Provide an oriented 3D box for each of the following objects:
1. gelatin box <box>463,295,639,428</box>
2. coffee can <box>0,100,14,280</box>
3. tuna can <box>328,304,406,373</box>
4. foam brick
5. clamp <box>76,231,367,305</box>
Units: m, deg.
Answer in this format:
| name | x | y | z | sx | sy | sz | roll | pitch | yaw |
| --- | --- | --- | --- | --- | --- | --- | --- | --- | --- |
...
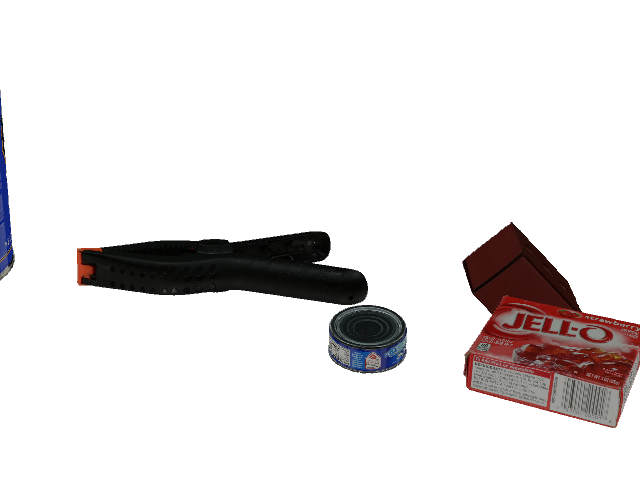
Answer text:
| name | x | y | z | sx | sy | sz | roll | pitch | yaw |
| --- | --- | --- | --- | --- | --- | --- | --- | --- | --- |
| gelatin box | 0.136 | 0.067 | 0.617 | 0.089 | 0.030 | 0.073 | 13 | 29 | 23 |
| coffee can | -0.221 | -0.049 | 0.572 | 0.103 | 0.140 | 0.103 | 3 | 26 | -2 |
| tuna can | 0.051 | 0.106 | 1.158 | 0.086 | 0.034 | 0.086 | 0 | 30 | 0 |
| foam brick | 0.156 | 0.037 | 0.826 | 0.051 | 0.078 | 0.053 | -39 | 23 | 17 |
| clamp | -0.072 | 0.021 | 0.790 | 0.209 | 0.036 | 0.165 | -1 | 11 | -16 |
